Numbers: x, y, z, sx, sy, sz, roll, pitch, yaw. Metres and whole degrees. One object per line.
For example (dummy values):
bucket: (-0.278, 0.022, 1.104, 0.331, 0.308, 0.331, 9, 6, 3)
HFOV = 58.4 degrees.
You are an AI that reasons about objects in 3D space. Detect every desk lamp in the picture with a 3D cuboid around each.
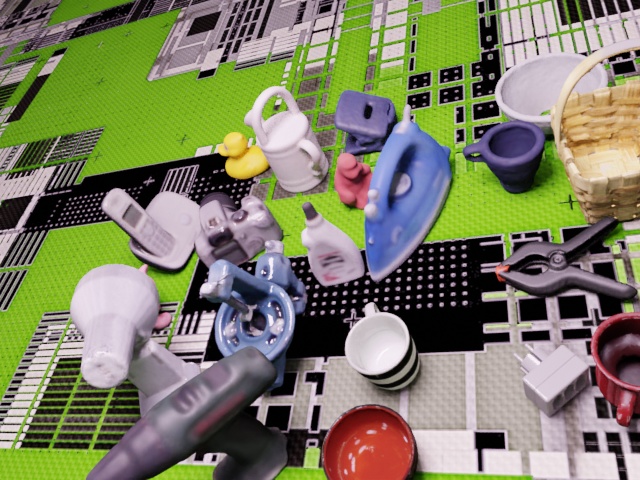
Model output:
desk lamp: (-0.255, 0.163, 0.799, 0.118, 0.214, 0.202, -28, 46, 1)

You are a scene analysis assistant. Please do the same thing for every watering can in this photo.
watering can: (-0.068, -0.185, 1.018, 0.172, 0.195, 0.101, 7, 56, 30)

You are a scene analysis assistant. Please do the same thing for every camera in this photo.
camera: (-0.158, -0.037, 1.000, 0.143, 0.101, 0.136, -28, 46, 1)

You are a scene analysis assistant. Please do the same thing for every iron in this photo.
iron: (0.114, -0.078, 0.881, 0.118, 0.142, 0.258, 8, 56, 30)

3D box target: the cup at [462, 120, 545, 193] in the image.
cup: (0.281, -0.116, 0.868, 0.117, 0.095, 0.091, -5, 51, 21)

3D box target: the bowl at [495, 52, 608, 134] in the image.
bowl: (0.374, -0.225, 0.930, 0.167, 0.075, 0.167, -13, 48, 15)

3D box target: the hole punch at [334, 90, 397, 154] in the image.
hole punch: (0.086, -0.223, 1.050, 0.100, 0.091, 0.108, -4, 51, 22)

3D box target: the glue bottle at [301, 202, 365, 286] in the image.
glue bottle: (0.008, 0.003, 0.840, 0.078, 0.174, 0.037, -19, 47, 10)

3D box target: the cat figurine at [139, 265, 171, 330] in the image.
cat figurine: (-0.308, 0.109, 0.936, 0.128, 0.118, 0.067, -45, 48, -15)

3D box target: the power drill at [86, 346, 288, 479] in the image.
power drill: (-0.129, 0.241, 0.680, 0.230, 0.209, 0.075, -45, 48, -15)

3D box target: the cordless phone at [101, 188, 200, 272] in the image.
cordless phone: (-0.294, -0.045, 1.011, 0.094, 0.185, 0.147, 0, 53, 25)

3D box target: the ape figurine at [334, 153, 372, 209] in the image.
ape figurine: (0.053, -0.107, 0.968, 0.078, 0.092, 0.076, -39, 47, -9)

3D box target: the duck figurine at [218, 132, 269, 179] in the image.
duck figurine: (-0.150, -0.174, 1.121, 0.104, 0.086, 0.077, -7, 50, 20)

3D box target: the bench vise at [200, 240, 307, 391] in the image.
bench vise: (-0.101, 0.077, 0.796, 0.121, 0.220, 0.207, -20, 47, 9)
